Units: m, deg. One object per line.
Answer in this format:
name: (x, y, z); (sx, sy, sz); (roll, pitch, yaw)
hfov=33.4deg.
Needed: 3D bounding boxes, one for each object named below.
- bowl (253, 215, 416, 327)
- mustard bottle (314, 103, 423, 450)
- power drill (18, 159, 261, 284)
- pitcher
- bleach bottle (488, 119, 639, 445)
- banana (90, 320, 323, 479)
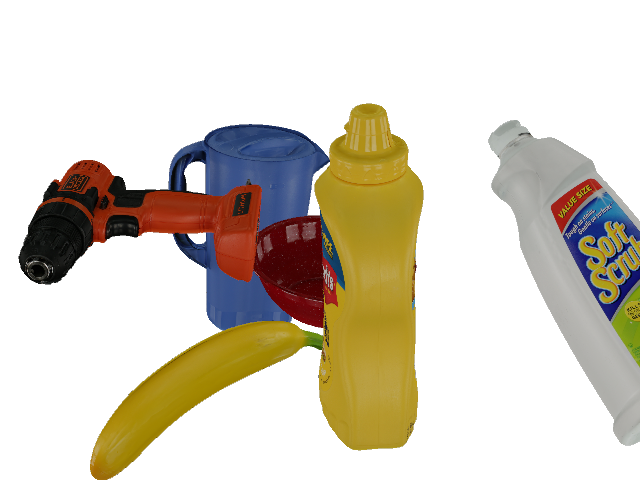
bowl: (0.009, 0.037, 1.026); (0.162, 0.055, 0.162); (4, 30, -2)
mustard bottle: (0.027, 0.016, 0.590); (0.058, 0.192, 0.096); (-2, 31, -2)
power drill: (-0.146, -0.011, 0.901); (0.187, 0.057, 0.184); (7, 28, -1)
pitcher: (-0.089, -0.011, 1.286); (0.149, 0.243, 0.144); (19, 27, 28)
bleach bottle: (0.193, 0.016, 0.774); (0.102, 0.251, 0.068); (-21, -27, -18)
banana: (-0.089, 0.108, 0.763); (0.198, 0.069, 0.037); (-29, 39, -2)
